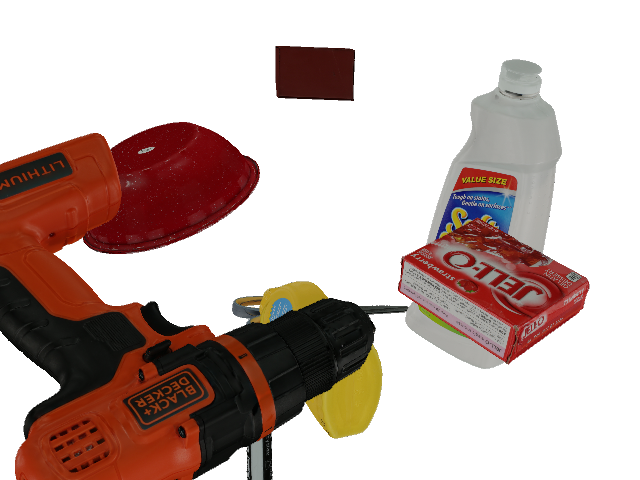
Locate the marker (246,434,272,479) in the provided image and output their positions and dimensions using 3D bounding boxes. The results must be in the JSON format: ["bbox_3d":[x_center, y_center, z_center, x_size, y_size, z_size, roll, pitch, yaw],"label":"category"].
[{"bbox_3d":[-0.043,0.133,0.746,0.020,0.121,0.020,1,35,-1],"label":"marker"}]

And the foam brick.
[{"bbox_3d":[-0.006,-0.169,1.075,0.078,0.051,0.053,1,12,-5],"label":"foam brick"}]

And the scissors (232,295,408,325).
[{"bbox_3d":[0.000,0.087,1.190,0.201,0.016,0.096,4,22,1],"label":"scissors"}]

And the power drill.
[{"bbox_3d":[-0.090,0.029,0.520,0.184,0.057,0.188,-24,56,-31],"label":"power drill"}]

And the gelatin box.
[{"bbox_3d":[0.104,0.027,0.643,0.073,0.030,0.089,-26,45,-37],"label":"gelatin box"}]

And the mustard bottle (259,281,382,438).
[{"bbox_3d":[-0.011,0.092,0.975,0.058,0.096,0.192,-9,27,-22],"label":"mustard bottle"}]

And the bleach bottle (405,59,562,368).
[{"bbox_3d":[0.132,-0.024,0.849,0.067,0.251,0.103,-25,42,-39],"label":"bleach bottle"}]

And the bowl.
[{"bbox_3d":[-0.136,-0.054,0.898,0.162,0.055,0.162,-16,28,9],"label":"bowl"}]
